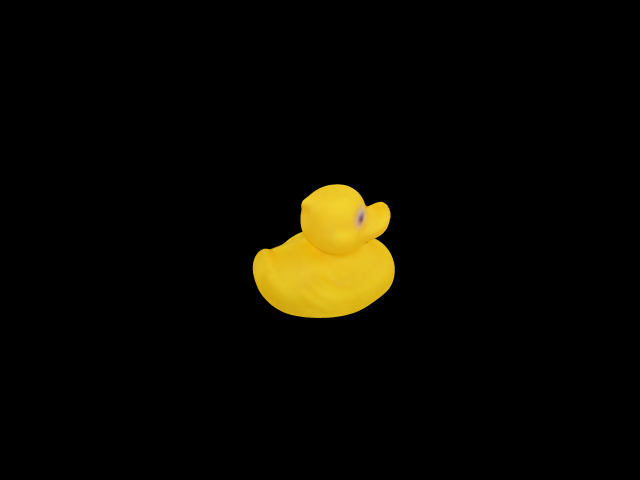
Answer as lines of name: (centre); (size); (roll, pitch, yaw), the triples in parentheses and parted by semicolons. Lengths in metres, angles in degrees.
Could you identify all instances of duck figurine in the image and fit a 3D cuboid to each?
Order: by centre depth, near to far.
duck figurine: (0.004, 0.001, 0.400); (0.104, 0.086, 0.077); (-10, 43, -11)
